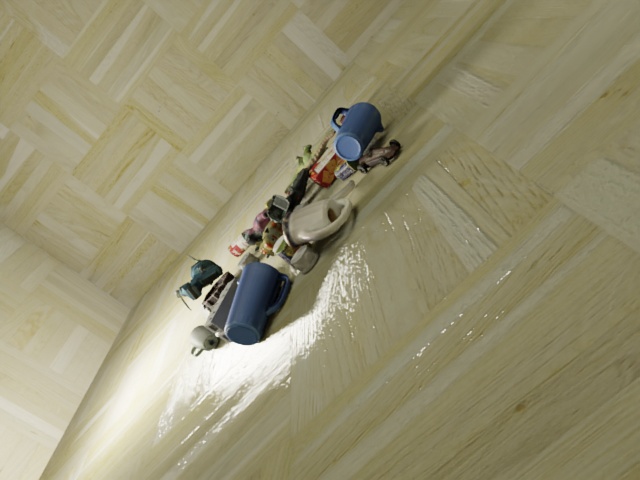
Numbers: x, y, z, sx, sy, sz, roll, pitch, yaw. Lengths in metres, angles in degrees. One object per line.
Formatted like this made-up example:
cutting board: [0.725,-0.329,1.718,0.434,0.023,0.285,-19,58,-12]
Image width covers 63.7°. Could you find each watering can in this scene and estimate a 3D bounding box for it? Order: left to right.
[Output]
watering can: [0.005,-0.082,1.620,0.223,0.102,0.355,-19,22,21]

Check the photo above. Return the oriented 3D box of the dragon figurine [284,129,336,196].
dragon figurine: [-0.057,-0.296,2.177,0.248,0.122,0.403,-65,10,-29]

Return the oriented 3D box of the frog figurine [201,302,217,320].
frog figurine: [-0.328,0.248,1.837,0.160,0.123,0.136,-19,-5,-24]
